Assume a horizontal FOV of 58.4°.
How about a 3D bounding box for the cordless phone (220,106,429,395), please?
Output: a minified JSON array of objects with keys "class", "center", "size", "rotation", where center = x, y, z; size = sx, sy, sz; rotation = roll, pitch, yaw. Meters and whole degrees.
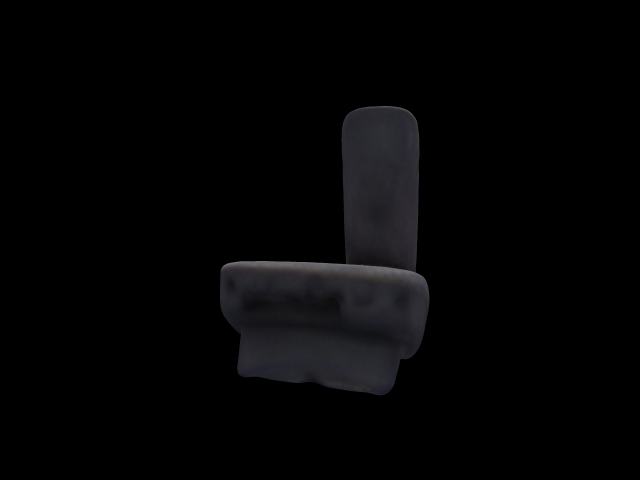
[{"class":"cordless phone","center":[0.004,0.001,0.400],"size":[0.147,0.185,0.094],"rotation":[2,14,7]}]
